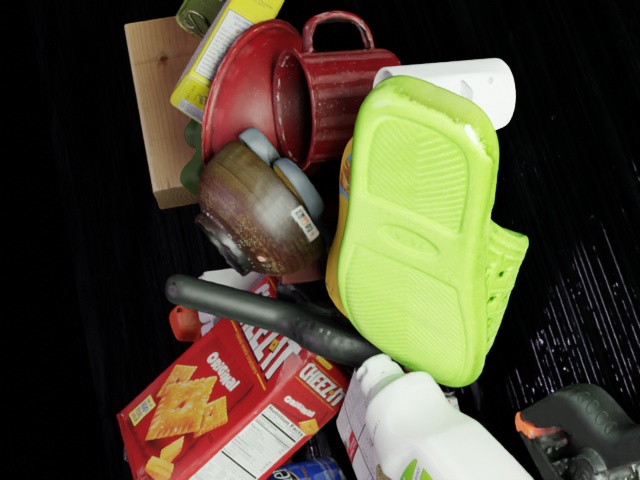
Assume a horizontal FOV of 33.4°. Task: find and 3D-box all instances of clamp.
[{"bbox_3d":[-0.011,0.066,0.853,0.210,0.164,0.036,22,101,40],"label":"clamp"},{"bbox_3d":[0.158,0.134,0.564,0.172,0.039,0.120,-168,78,-74],"label":"clamp"}]

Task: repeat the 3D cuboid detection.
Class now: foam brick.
[{"bbox_3d":[-0.006,0.001,0.916,0.051,0.078,0.053,-138,44,-59],"label":"foam brick"}]

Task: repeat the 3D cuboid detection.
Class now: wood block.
[{"bbox_3d":[-0.167,-0.152,1.268,0.090,0.090,0.206,101,159,-78],"label":"wood block"}]

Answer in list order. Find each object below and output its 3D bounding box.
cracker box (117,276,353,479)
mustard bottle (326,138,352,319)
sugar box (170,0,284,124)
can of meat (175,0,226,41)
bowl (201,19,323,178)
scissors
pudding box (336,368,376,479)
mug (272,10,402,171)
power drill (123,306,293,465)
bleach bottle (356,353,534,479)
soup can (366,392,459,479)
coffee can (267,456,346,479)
[{"bbox_3d":[-0.083,0.150,0.985,0.072,0.214,0.164,44,-175,-29],"label":"cracker box"},{"bbox_3d":[0.054,-0.025,0.761,0.096,0.058,0.192,37,134,39],"label":"mustard bottle"},{"bbox_3d":[-0.066,-0.191,0.931,0.176,0.048,0.093,-61,12,-16],"label":"sugar box"},{"bbox_3d":[-0.089,-0.245,1.038,0.084,0.057,0.102,-61,11,-18],"label":"can of meat"},{"bbox_3d":[-0.030,-0.101,0.897,0.055,0.161,0.162,18,121,27],"label":"bowl"},{"bbox_3d":[0.003,-0.005,0.834,0.201,0.016,0.096,53,171,-23],"label":"scissors"},{"bbox_3d":[0.053,0.167,0.869,0.090,0.039,0.113,105,149,-48],"label":"pudding box"},{"bbox_3d":[0.016,-0.114,0.807,0.093,0.081,0.117,-160,64,-68],"label":"mug"},{"bbox_3d":[-0.126,0.166,1.185,0.057,0.184,0.187,120,148,-59],"label":"power drill"},{"bbox_3d":[0.096,0.162,0.652,0.251,0.068,0.103,54,148,38],"label":"bleach bottle"},{"bbox_3d":[0.073,0.165,0.768,0.069,0.068,0.102,152,111,-69],"label":"soup can"},{"bbox_3d":[-0.048,0.273,1.036,0.103,0.140,0.103,173,90,-71],"label":"coffee can"}]
